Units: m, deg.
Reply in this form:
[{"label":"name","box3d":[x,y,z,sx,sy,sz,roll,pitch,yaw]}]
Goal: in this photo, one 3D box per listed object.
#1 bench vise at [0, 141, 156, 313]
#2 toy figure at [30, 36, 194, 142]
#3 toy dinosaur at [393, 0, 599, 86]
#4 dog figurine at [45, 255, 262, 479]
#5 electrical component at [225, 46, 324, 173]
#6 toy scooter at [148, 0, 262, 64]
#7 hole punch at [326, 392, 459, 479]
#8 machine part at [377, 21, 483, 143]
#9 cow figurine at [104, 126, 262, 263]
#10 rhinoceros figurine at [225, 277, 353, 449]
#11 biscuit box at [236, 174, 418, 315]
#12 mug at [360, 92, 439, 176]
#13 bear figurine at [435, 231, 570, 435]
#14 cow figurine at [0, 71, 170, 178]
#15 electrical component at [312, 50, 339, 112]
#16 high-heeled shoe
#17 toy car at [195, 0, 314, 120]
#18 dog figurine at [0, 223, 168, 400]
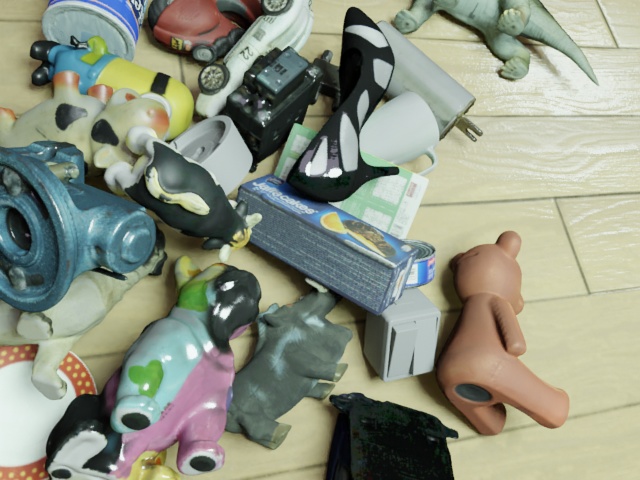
[{"label":"bench vise","box3d":[-0.252,-0.019,0.382,0.224,0.128,0.240,31,28,15]},{"label":"toy figure","box3d":[-0.235,-0.176,0.622,0.180,0.082,0.089,26,63,0]},{"label":"toy dinosaur","box3d":[0.252,-0.375,0.828,0.405,0.131,0.192,25,63,-10]},{"label":"dog figurine","box3d":[-0.139,0.114,0.501,0.108,0.191,0.219,44,26,-24]},{"label":"electrical component","box3d":[-0.057,-0.158,0.632,0.058,0.134,0.115,37,65,4]},{"label":"toy scooter","box3d":[-0.122,-0.283,0.705,0.135,0.075,0.184,45,59,5]},{"label":"hole punch","box3d":[0.065,0.228,0.534,0.142,0.092,0.116,15,35,-6]},{"label":"machine part","box3d":[0.127,-0.218,0.741,0.243,0.079,0.079,42,63,6]},{"label":"cow figurine","box3d":[-0.109,-0.030,0.503,0.098,0.167,0.068,30,84,44]},{"label":"rhinoceros figurine","box3d":[-0.031,0.121,0.557,0.112,0.073,0.190,35,64,13]},{"label":"biscuit box","box3d":[-0.001,-0.002,0.572,0.203,0.062,0.059,29,31,23]},{"label":"mug","box3d":[0.093,-0.121,0.692,0.107,0.081,0.109,-28,81,-9]},{"label":"bear figurine","box3d":[0.197,0.097,0.603,0.132,0.120,0.196,39,48,-15]},{"label":"cow figurine","box3d":[-0.238,-0.097,0.544,0.195,0.085,0.127,-15,84,21]},{"label":"electrical component","box3d":[0.015,-0.220,0.741,0.063,0.021,0.094,19,63,-7]},{"label":"high-heeled shoe","box3d":[0.012,-0.159,0.605,0.145,0.086,0.248,-4,73,-27]},{"label":"toy car","box3d":[-0.075,-0.221,0.653,0.056,0.073,0.201,40,90,13]},{"label":"dog figurine","box3d":[-0.260,0.034,0.516,0.172,0.121,0.191,22,36,-1]}]
